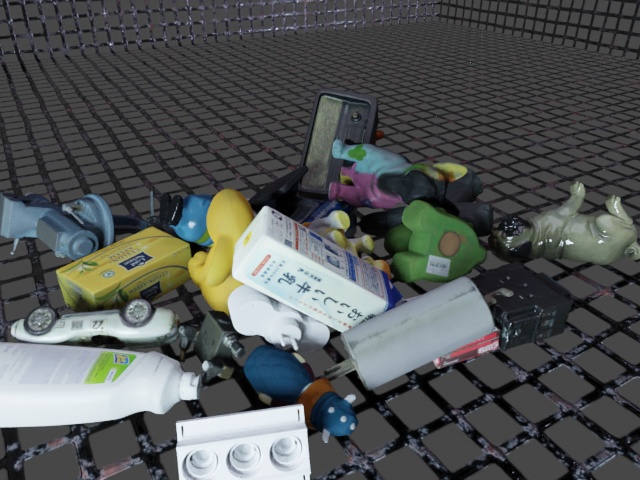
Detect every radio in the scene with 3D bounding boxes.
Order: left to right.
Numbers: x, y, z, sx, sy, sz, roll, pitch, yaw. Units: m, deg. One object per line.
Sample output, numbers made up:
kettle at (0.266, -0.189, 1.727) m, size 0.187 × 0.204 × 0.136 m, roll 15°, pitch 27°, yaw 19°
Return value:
radio at (0.039, -0.181, 1.074) m, size 0.131 × 0.073 × 0.229 m, roll 9°, pitch 75°, yaw 10°

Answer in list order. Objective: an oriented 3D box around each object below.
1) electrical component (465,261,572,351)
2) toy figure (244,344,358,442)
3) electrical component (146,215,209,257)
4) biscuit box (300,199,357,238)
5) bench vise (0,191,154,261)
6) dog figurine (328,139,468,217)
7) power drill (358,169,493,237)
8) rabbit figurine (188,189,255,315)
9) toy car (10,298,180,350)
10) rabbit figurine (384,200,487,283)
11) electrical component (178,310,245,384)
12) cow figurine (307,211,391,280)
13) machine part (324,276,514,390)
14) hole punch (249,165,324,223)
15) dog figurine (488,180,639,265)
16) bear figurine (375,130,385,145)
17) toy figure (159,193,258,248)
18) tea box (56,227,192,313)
electrical component at (0.279, 0.087, 0.757) m, size 0.134 × 0.058 × 0.115 m, roll -13°, pitch 35°, yaw -20°
toy figure at (-0.019, 0.172, 0.608) m, size 0.155 × 0.064 × 0.057 m, roll 28°, pitch 2°, yaw 32°
electrical component at (-0.226, -0.003, 0.896) m, size 0.119 × 0.047 × 0.075 m, roll 35°, pitch 44°, yaw 28°
biscuit box at (-0.002, -0.003, 0.906) m, size 0.063 × 0.059 × 0.203 m, roll 14°, pitch 33°, yaw 22°
bench vise at (-0.390, -0.024, 0.895) m, size 0.224 × 0.128 × 0.240 m, roll 11°, pitch 9°, yaw 39°
dog figurine at (0.131, -0.099, 0.900) m, size 0.219 × 0.108 × 0.191 m, roll 13°, pitch 11°, yaw 14°
power drill at (0.207, -0.065, 0.993) m, size 0.232 × 0.085 × 0.207 m, roll 3°, pitch 24°, yaw 27°
rabbit figurine at (-0.130, 0.018, 0.762) m, size 0.122 × 0.173 × 0.162 m, roll -1°, pitch 26°, yaw -9°
toy car at (-0.283, 0.115, 0.686) m, size 0.202 × 0.073 × 0.056 m, roll -4°, pitch 66°, yaw -7°
rabbit figurine at (0.172, 0.000, 0.845) m, size 0.159 × 0.121 × 0.170 m, roll 2°, pitch 4°, yaw -18°
electrical component at (-0.138, 0.133, 0.670) m, size 0.045 × 0.078 × 0.102 m, roll 8°, pitch 26°, yaw -39°
cow figurine at (0.033, 0.032, 0.793) m, size 0.098 × 0.167 × 0.068 m, roll -19°, pitch 47°, yaw 32°
machine part at (0.116, 0.110, 0.644) m, size 0.243 × 0.079 × 0.079 m, roll -26°, pitch 33°, yaw -2°
hole punch at (-0.064, -0.063, 0.973) m, size 0.116 × 0.092 × 0.142 m, roll -18°, pitch 24°, yaw 35°
dog figurine at (0.394, 0.008, 0.874) m, size 0.190 × 0.121 × 0.173 m, roll -28°, pitch 35°, yaw -17°
bear figurine at (0.073, -0.201, 1.225) m, size 0.120 × 0.131 × 0.196 m, roll 10°, pitch 13°, yaw 14°
toy figure at (-0.168, -0.022, 0.856) m, size 0.180 × 0.089 × 0.082 m, roll 14°, pitch 24°, yaw -42°
tea box at (-0.286, 0.051, 0.805) m, size 0.098 × 0.068 × 0.169 m, roll 19°, pitch 34°, yaw 31°
